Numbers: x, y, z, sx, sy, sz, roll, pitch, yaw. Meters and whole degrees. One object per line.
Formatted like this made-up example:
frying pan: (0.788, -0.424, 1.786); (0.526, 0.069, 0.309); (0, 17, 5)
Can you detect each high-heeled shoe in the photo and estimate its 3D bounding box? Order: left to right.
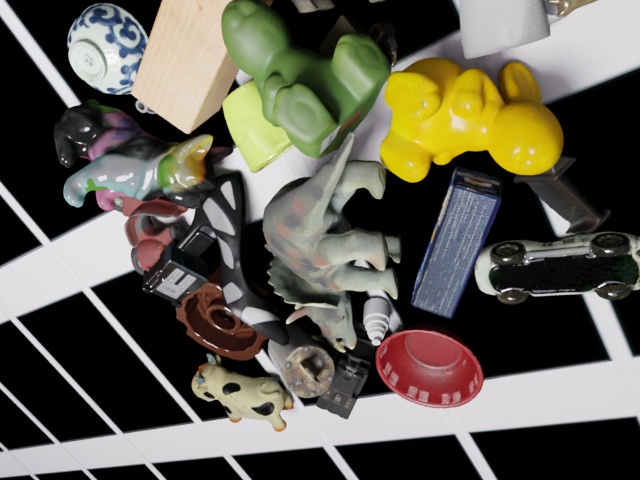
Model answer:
high-heeled shoe: (-0.096, 0.025, 0.784); (0.249, 0.086, 0.145); (45, 93, -1)

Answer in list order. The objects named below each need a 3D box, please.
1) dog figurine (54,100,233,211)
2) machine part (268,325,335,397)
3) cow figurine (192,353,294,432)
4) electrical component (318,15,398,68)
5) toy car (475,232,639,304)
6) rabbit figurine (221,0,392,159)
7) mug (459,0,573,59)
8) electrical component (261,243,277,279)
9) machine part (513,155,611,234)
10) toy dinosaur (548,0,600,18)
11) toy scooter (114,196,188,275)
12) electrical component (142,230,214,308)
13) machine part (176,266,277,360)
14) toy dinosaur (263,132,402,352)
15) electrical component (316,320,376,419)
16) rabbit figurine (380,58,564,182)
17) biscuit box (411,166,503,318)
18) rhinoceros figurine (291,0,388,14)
dog figurine: (-0.239, -0.124, 0.750); (0.219, 0.108, 0.191); (-15, 80, 9)
machine part: (-0.033, 0.182, 0.830); (0.079, 0.079, 0.243); (43, 171, -10)
cow figurine: (-0.156, 0.284, 1.011); (0.195, 0.085, 0.127); (5, 130, 22)
electrical component: (0.042, -0.209, 0.618); (0.078, 0.045, 0.102); (52, 129, 20)
toy car: (0.298, 0.034, 0.671); (0.202, 0.056, 0.073); (-6, 113, 24)
rabbit figurine: (-0.025, -0.178, 0.558); (0.121, 0.159, 0.170); (-44, 86, -1)
mug: (0.182, -0.240, 0.514); (0.110, 0.081, 0.107); (-8, 110, 32)
electrical component: (-0.061, 0.043, 0.845); (0.063, 0.021, 0.094); (-32, 107, 36)
machine part: (0.272, -0.059, 0.612); (0.138, 0.039, 0.084); (41, 165, -18)
toy dinosaur: (0.395, -0.299, 0.372); (0.472, 0.105, 0.198); (-21, 109, 27)
toy scooter: (-0.250, -0.018, 0.851); (0.135, 0.075, 0.183); (-6, 117, 21)
electrical component: (-0.209, 0.042, 0.827); (0.119, 0.048, 0.074); (-40, 127, 17)
machine part: (-0.159, 0.126, 0.922); (0.180, 0.056, 0.179); (11, 127, 15)
toy dinosaur: (-0.003, 0.000, 0.663); (0.192, 0.131, 0.404); (-4, 145, 14)
electrical component: (0.043, 0.212, 0.858); (0.058, 0.115, 0.134); (23, 128, 7)
rabbit figurine: (0.168, -0.116, 0.556); (0.173, 0.162, 0.121); (27, 131, 32)
biscuit box: (0.174, 0.008, 0.700); (0.063, 0.059, 0.202); (18, 127, 9)
rhinoceros figurine: (0.046, -0.296, 0.542); (0.190, 0.073, 0.112); (-6, 109, 28)
